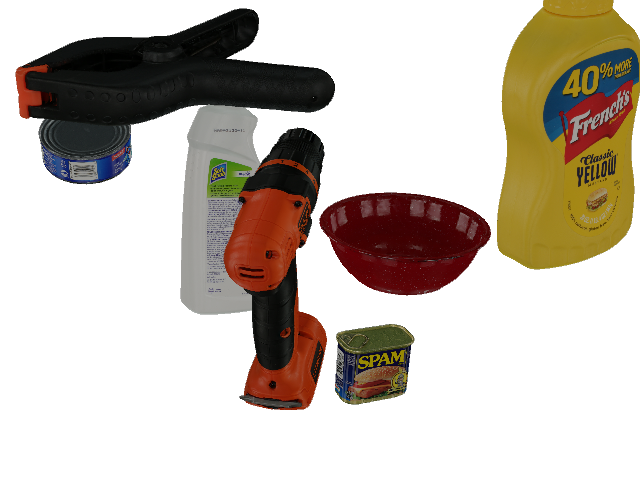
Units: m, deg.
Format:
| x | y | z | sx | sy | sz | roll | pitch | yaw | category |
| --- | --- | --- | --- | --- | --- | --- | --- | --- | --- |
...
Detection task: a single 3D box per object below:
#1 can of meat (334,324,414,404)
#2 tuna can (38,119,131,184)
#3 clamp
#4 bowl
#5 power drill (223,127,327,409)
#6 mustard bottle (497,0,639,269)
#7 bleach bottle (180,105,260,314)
| x | y | z | sx | sy | sz | roll | pitch | yaw | category |
| --- | --- | --- | --- | --- | --- | --- | --- | --- | --- |
| 0.070 | 0.165 | 1.422 | 0.102 | 0.084 | 0.057 | -6 | 25 | -22 | can of meat |
| -0.222 | -0.092 | 1.014 | 0.086 | 0.034 | 0.086 | 3 | 42 | -3 | tuna can |
| -0.089 | -0.101 | 0.615 | 0.171 | 0.039 | 0.120 | -5 | 27 | -18 | clamp |
| 0.079 | 0.008 | 1.015 | 0.162 | 0.055 | 0.162 | 2 | 23 | -1 | bowl |
| -0.029 | 0.025 | 0.842 | 0.057 | 0.188 | 0.184 | 4 | 36 | 12 | power drill |
| 0.155 | -0.082 | 0.658 | 0.096 | 0.192 | 0.058 | -18 | 30 | -25 | mustard bottle |
| -0.100 | -0.048 | 1.171 | 0.102 | 0.251 | 0.068 | -5 | 18 | -30 | bleach bottle |
